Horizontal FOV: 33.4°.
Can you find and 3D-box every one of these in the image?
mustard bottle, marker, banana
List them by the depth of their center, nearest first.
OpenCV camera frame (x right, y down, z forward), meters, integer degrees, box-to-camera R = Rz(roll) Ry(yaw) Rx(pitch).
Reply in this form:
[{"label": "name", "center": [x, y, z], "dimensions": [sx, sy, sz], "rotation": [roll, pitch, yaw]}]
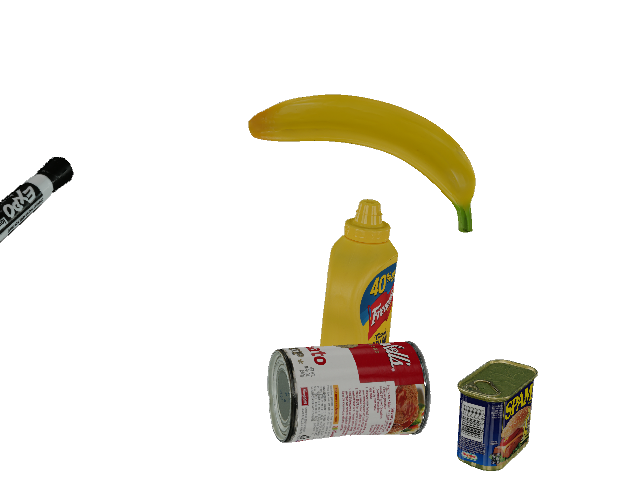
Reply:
[{"label": "marker", "center": [-0.187, -0.020, 0.654], "dimensions": [0.020, 0.020, 0.121], "rotation": [0, 30, 21]}, {"label": "banana", "center": [0.044, -0.075, 0.837], "dimensions": [0.198, 0.069, 0.037], "rotation": [25, -1, -2]}, {"label": "mustard bottle", "center": [0.036, 0.056, 0.976], "dimensions": [0.058, 0.192, 0.096], "rotation": [13, 19, 25]}]

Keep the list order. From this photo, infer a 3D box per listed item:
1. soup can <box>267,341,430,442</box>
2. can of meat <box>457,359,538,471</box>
[{"label": "soup can", "center": [0.019, 0.109, 0.766], "dimensions": [0.102, 0.068, 0.069], "rotation": [-1, 0, -17]}, {"label": "can of meat", "center": [0.183, 0.182, 1.115], "dimensions": [0.058, 0.084, 0.101], "rotation": [12, 19, 32]}]
